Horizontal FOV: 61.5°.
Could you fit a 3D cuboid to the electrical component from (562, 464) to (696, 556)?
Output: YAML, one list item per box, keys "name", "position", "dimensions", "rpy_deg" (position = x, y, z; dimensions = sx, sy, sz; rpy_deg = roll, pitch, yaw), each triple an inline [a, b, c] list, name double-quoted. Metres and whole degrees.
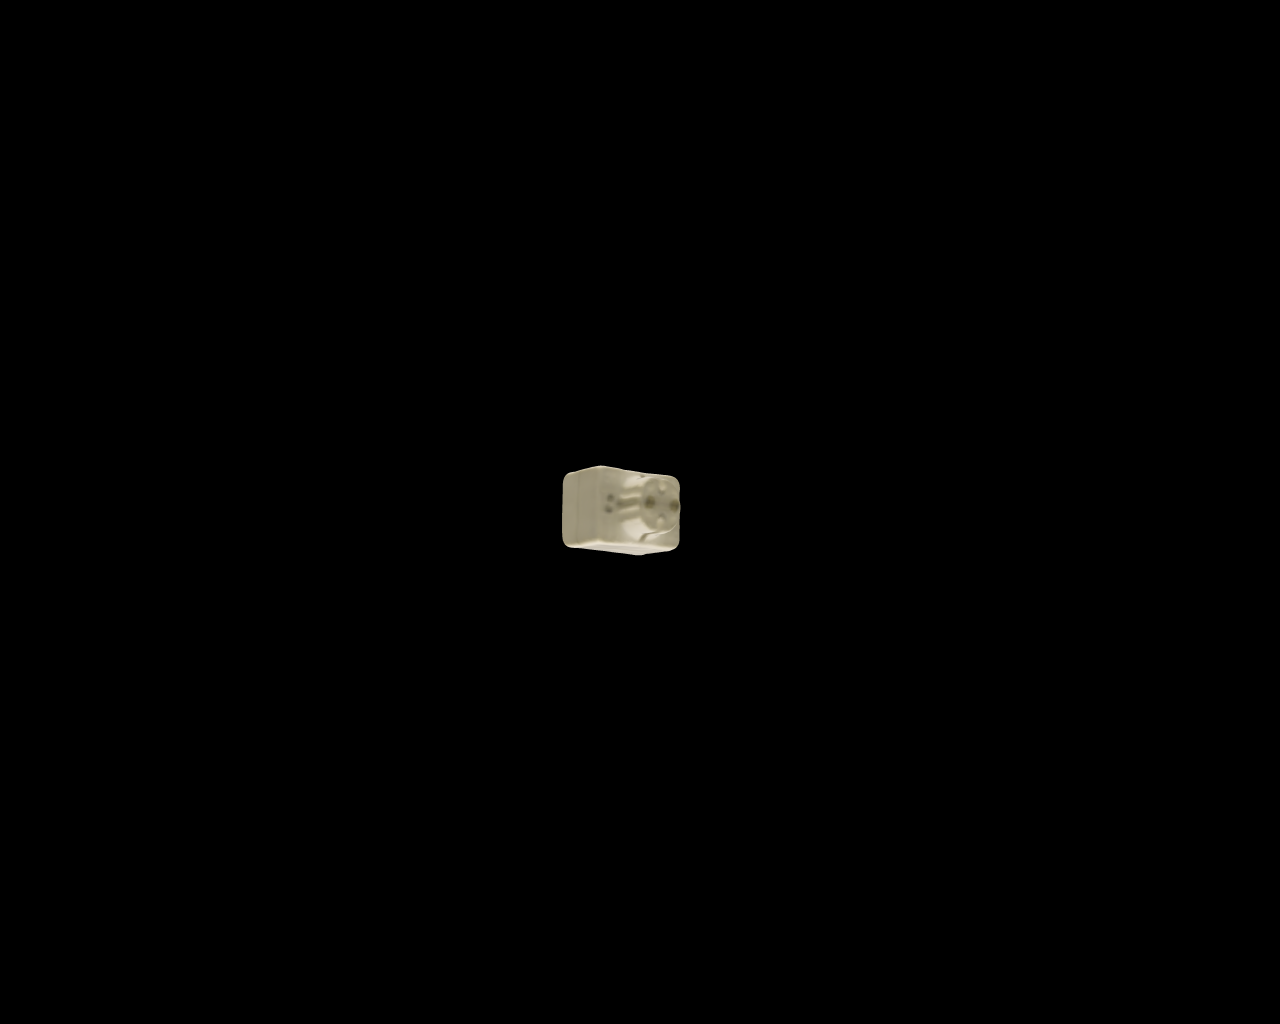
- name: "electrical component"
  position: [0.001, -0.003, 0.650]
  dimensions: [0.066, 0.047, 0.076]
  rpy_deg: [8, -13, -39]
